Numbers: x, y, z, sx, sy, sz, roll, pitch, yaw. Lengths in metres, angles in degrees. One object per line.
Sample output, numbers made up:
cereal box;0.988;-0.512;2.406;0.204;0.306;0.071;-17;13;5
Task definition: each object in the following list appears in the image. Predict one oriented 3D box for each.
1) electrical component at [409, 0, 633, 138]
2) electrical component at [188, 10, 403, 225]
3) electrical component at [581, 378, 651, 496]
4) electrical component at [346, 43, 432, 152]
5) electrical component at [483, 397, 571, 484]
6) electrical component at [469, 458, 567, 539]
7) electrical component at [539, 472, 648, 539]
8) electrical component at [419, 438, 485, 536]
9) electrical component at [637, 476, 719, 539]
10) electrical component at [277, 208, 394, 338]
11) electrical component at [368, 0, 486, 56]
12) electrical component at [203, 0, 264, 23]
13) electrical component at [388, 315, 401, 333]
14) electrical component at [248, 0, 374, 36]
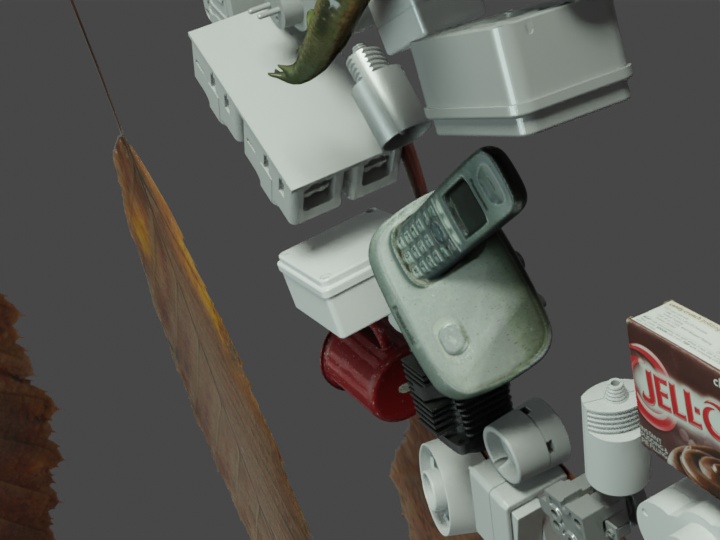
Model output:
electrical component;0.087;-0.111;0.596;0.113;0.078;0.057;18;127;66
electrical component;-0.056;-0.137;0.914;0.186;0.105;0.060;57;160;25
electrical component;0.167;0.103;0.699;0.043;0.043;0.081;43;152;49
electrical component;0.017;-0.135;0.814;0.081;0.043;0.043;62;162;10
electrical component;0.129;0.134;0.838;0.055;0.047;0.055;53;158;32
electrical component;0.134;0.198;0.881;0.061;0.062;0.096;44;152;48
electrical component;0.168;0.166;0.756;0.066;0.055;0.048;33;143;59
electrical component;0.096;0.206;1.032;0.099;0.064;0.099;169;90;-78
electrical component;0.203;0.164;0.626;0.052;0.074;0.138;67;162;-3
electrical component;0.000;0.000;0.928;0.109;0.109;0.056;28;142;61
electrical component;0.049;-0.152;0.696;0.076;0.047;0.066;68;162;-7
electrical component;-0.106;-0.268;0.964;0.078;0.057;0.113;50;156;40
electrical component;0.053;0.038;0.934;0.062;0.043;0.043;16;128;66
electrical component;-0.052;-0.215;0.856;0.138;0.074;0.052;40;149;52
